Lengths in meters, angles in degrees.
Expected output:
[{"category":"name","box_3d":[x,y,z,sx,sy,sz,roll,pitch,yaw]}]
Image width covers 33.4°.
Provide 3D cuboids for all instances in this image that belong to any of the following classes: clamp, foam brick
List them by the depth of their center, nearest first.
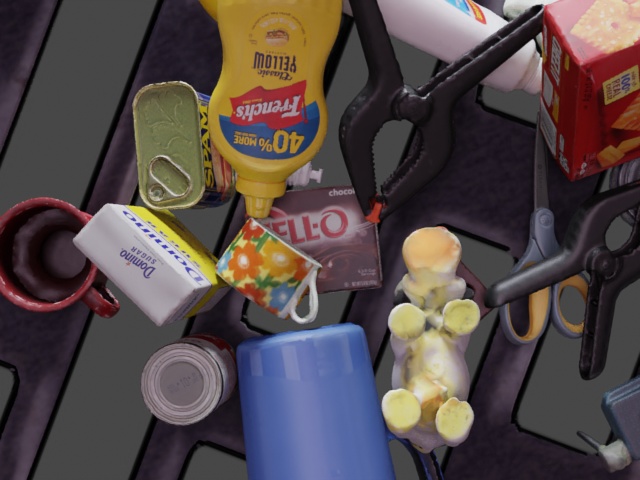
[{"category":"clamp","box_3d":[0.062,-0.116,0.836,0.164,0.036,0.210,20,110,-13]},{"category":"clamp","box_3d":[0.213,0.017,0.863,0.120,0.039,0.171,27,92,-18]},{"category":"foam brick","box_3d":[0.104,0.058,0.897,0.078,0.051,0.053,-43,88,1]}]

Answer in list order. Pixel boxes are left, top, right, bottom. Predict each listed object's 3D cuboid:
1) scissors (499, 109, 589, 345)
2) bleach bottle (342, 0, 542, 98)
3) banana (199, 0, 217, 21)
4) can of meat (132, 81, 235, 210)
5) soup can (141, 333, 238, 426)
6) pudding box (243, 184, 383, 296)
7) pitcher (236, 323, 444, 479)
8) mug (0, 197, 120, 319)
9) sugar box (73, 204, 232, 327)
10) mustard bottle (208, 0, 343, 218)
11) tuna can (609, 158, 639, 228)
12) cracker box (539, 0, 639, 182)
[{"category":"scissors","box_3d":[0.205,-0.003,0.909,0.096,0.016,0.201,19,78,-14]},{"category":"bleach bottle","box_3d":[0.084,-0.193,0.890,0.251,0.102,0.068,28,114,-3]},{"category":"banana","box_3d":[-0.088,-0.263,0.924,0.069,0.037,0.198,-13,89,-14]},{"category":"can of meat","box_3d":[-0.111,-0.075,0.891,0.057,0.084,0.102,-5,89,14]},{"category":"soup can","box_3d":[-0.106,0.114,0.882,0.068,0.102,0.068,0,89,3]},{"category":"pudding box","box_3d":[-0.006,0.001,0.910,0.113,0.039,0.090,-6,89,3]},{"category":"pitcher","box_3d":[0.011,0.192,0.869,0.145,0.149,0.243,-11,85,27]},{"category":"mug","box_3d":[-0.213,0.021,0.900,0.117,0.081,0.093,42,91,3]},{"category":"sugar box","box_3d":[-0.124,0.017,0.848,0.093,0.176,0.048,44,92,3]},{"category":"mustard bottle","box_3d":[-0.040,-0.111,0.849,0.096,0.058,0.192,5,108,-6]},{"category":"tuna can","box_3d":[0.290,-0.047,0.899,0.086,0.033,0.086,0,89,3]},{"category":"cracker box","box_3d":[0.280,-0.142,0.818,0.213,0.164,0.072,-20,61,0]}]
